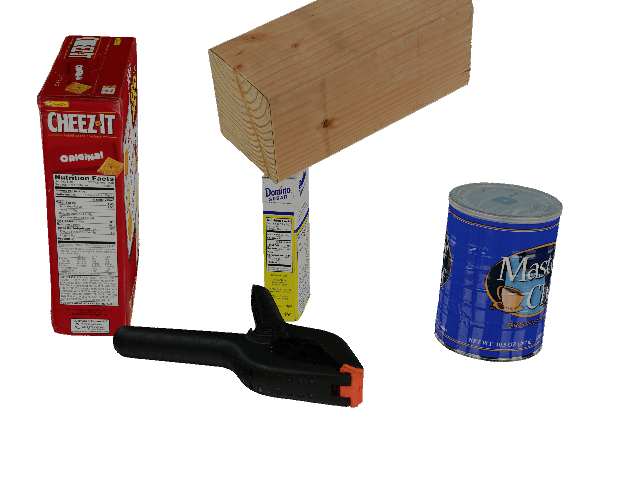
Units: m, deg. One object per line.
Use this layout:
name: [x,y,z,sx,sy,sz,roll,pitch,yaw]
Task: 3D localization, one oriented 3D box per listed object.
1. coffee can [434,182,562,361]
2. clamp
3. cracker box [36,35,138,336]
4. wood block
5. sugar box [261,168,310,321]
coffee can: [0.164,0.027,0.992,0.103,0.140,0.103,3,20,-1]
clamp: [-0.040,0.084,0.866,0.210,0.036,0.164,14,23,35]
cracker box: [-0.195,-0.049,0.915,0.072,0.214,0.164,0,27,-6]
wood block: [0.021,-0.145,0.898,0.205,0.091,0.090,-29,50,-22]
sugar box: [-0.040,-0.002,1.251,0.048,0.176,0.093,0,18,9]
